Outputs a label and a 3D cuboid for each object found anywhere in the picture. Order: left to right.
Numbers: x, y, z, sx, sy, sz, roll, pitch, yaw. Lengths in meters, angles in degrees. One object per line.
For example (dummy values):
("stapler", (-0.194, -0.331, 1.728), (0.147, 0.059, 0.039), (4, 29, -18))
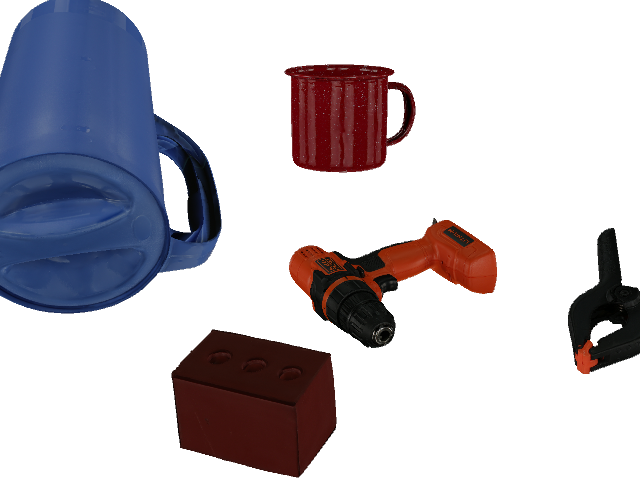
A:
("pitcher", (-0.167, -0.071, 0.768), (0.145, 0.149, 0.243), (-23, 40, 10))
("foam brick", (-0.036, 0.091, 0.601), (0.078, 0.051, 0.052), (9, 28, 21))
("mug", (0.027, -0.106, 0.916), (0.117, 0.081, 0.093), (-7, 17, -22))
("power drill", (0.081, 0.040, 1.083), (0.187, 0.057, 0.185), (-12, 28, -22))
("clamp", (0.276, 0.052, 0.993), (0.171, 0.039, 0.120), (-36, 41, -27))
